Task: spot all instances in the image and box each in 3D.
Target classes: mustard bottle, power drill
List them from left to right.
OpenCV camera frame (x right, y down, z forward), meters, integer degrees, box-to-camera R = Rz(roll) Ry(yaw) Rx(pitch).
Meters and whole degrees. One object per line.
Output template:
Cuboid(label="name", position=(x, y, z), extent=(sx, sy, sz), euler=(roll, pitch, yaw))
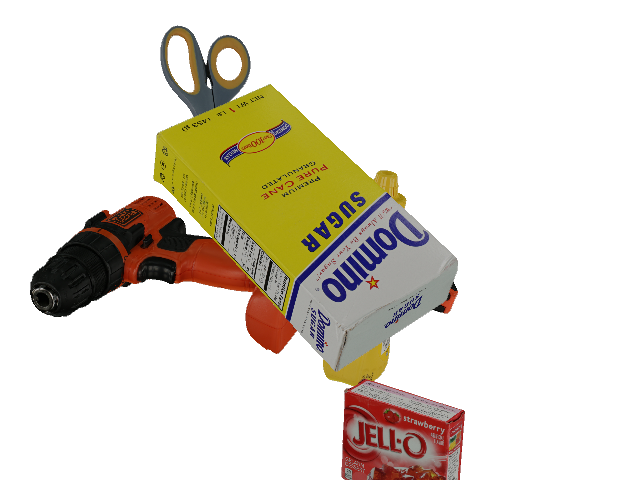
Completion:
Cuboid(label="power drill", position=(-0.104, 0.027, 0.818), extent=(0.188, 0.057, 0.184), euler=(16, 26, 13))
Cuboid(label="mustard bottle", position=(0.046, 0.030, 0.969), extent=(0.058, 0.192, 0.096), euler=(15, 21, 15))

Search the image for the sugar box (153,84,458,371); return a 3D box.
Cuboid(label="sugar box", position=(-0.011, -0.014, 0.633), extent=(0.093, 0.048, 0.176), euler=(-30, 59, -31))

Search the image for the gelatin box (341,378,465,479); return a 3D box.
Cuboid(label="gelatin box", position=(0.058, 0.148, 0.774), extent=(0.089, 0.073, 0.030), euler=(14, 21, 32))

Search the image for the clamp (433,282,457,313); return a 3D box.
Cuboid(label="clamp", position=(0.066, 0.016, 1.239), extent=(0.164, 0.036, 0.210), euler=(-20, 50, -38))

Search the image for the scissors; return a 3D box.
Cuboid(label="scissors", position=(-0.092, -0.111, 1.010), extent=(0.096, 0.202, 0.016), euler=(-20, -2, -25))
